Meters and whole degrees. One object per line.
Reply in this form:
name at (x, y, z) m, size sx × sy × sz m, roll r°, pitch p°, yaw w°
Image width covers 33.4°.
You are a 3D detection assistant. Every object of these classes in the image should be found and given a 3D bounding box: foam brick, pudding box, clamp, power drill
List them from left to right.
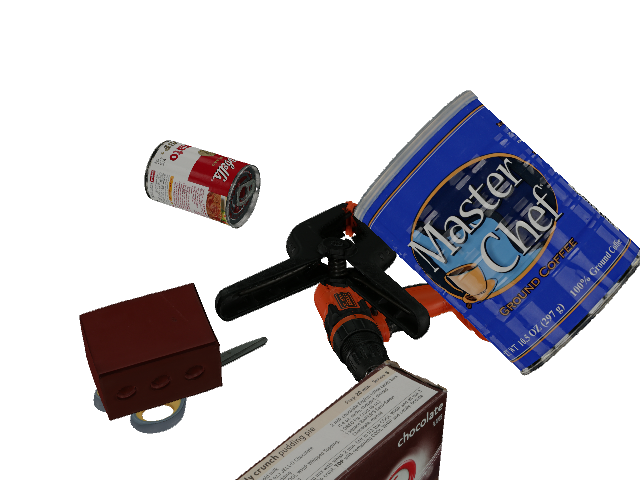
foam brick at (-0.108, 0.070, 0.677) m, size 0.078 × 0.051 × 0.053 m, roll -16°, pitch -36°, yaw -14°
pudding box at (0.007, 0.118, 0.465) m, size 0.039 × 0.090 × 0.113 m, roll 26°, pitch 42°, yaw 31°
clamp at (0.023, 0.022, 0.885) m, size 0.165 × 0.036 × 0.209 m, roll 9°, pitch 26°, yaw 13°
power drill at (0.098, 0.085, 1.126) m, size 0.187 × 0.057 × 0.184 m, roll -6°, pitch 28°, yaw -12°

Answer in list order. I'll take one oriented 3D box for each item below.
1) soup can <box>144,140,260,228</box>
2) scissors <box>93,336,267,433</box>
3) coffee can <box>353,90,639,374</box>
soup can at (-0.122, -0.059, 1.109) m, size 0.102 × 0.068 × 0.068 m, roll 18°, pitch 6°, yaw 20°
scissors at (-0.120, 0.141, 1.044) m, size 0.201 × 0.016 × 0.096 m, roll -12°, pitch 32°, yaw -29°
coffee can at (0.105, -0.005, 0.636) m, size 0.140 × 0.103 × 0.102 m, roll 44°, pitch 6°, yaw 6°
